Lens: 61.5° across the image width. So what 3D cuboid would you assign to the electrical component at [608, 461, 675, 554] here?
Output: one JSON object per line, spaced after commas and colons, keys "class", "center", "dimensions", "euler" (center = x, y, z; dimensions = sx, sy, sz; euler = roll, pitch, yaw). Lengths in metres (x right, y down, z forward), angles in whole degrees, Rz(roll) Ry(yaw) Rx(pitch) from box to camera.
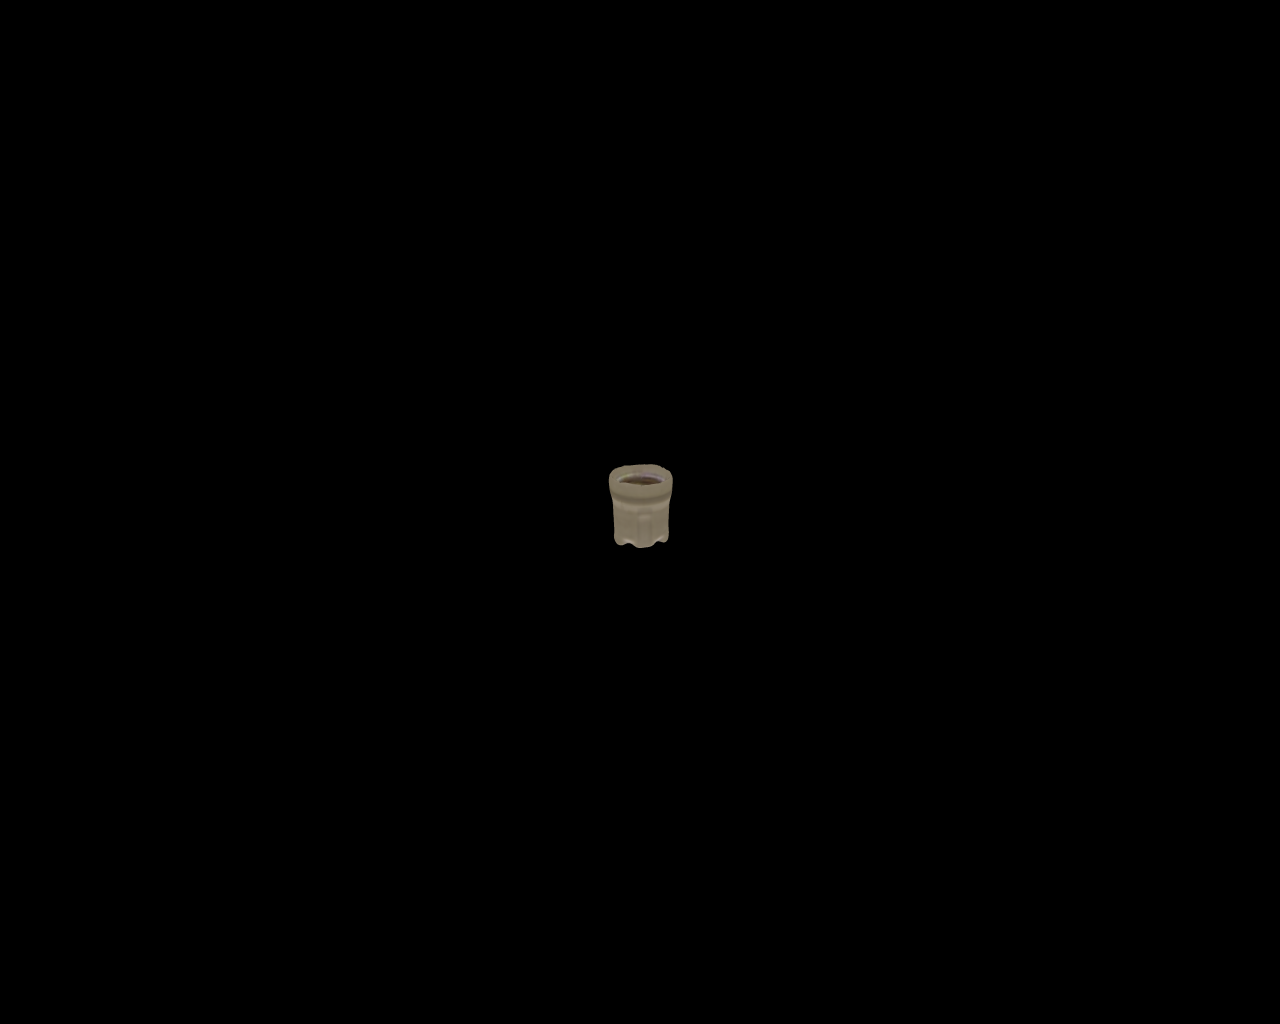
{"class": "electrical component", "center": [0.001, -0.003, 0.650], "dimensions": [0.040, 0.046, 0.040], "euler": [0, 23, 0]}
